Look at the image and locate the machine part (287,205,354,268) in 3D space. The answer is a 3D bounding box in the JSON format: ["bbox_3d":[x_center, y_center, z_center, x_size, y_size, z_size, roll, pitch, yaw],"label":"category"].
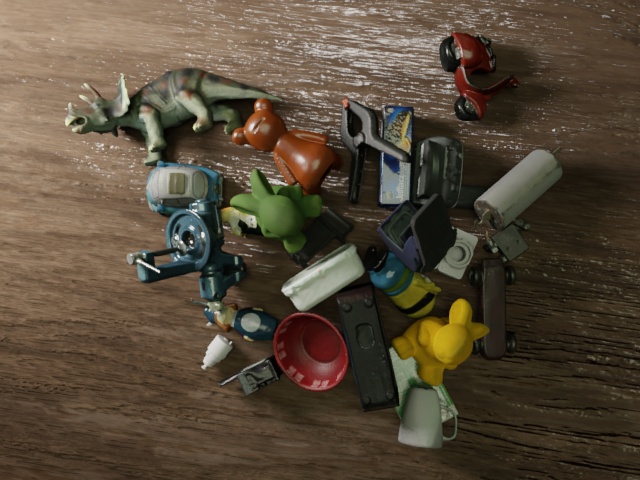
[{"bbox_3d":[-0.002,-0.003,1.080,0.139,0.039,0.084,-41,72,-11],"label":"machine part"}]

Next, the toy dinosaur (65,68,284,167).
[{"bbox_3d":[-0.291,-0.280,1.088,0.405,0.131,0.192,-22,86,-5],"label":"toy dinosaur"}]

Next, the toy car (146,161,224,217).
[{"bbox_3d":[-0.280,-0.103,1.079,0.162,0.103,0.109,2,88,5],"label":"toy car"}]

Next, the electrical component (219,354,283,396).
[{"bbox_3d":[-0.137,0.275,1.063,0.119,0.075,0.047,-27,85,-3],"label":"electrical component"}]

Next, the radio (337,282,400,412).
[{"bbox_3d":[0.092,0.199,1.016,0.073,0.131,0.229,-14,86,6],"label":"radio"}]

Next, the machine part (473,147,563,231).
[{"bbox_3d":[0.386,-0.098,1.046,0.243,0.079,0.079,-40,86,-12],"label":"machine part"}]

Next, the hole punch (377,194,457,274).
[{"bbox_3d":[0.179,-0.012,0.985,0.142,0.092,0.115,-44,118,-40],"label":"hole punch"}]

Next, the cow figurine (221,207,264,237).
[{"bbox_3d":[-0.123,-0.040,1.087,0.167,0.068,0.098,-15,92,3],"label":"cow figurine"}]

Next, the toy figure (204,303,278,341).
[{"bbox_3d":[-0.162,0.159,1.082,0.155,0.057,0.064,15,47,4],"label":"toy figure"}]

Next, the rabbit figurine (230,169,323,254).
[{"bbox_3d":[-0.071,-0.058,0.967,0.159,0.170,0.121,37,92,-8],"label":"rabbit figurine"}]

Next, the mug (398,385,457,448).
[{"bbox_3d":[0.207,0.337,1.028,0.110,0.080,0.107,3,80,9],"label":"mug"}]

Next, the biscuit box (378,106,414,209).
[{"bbox_3d":[0.153,-0.164,1.083,0.063,0.059,0.202,2,87,3],"label":"biscuit box"}]

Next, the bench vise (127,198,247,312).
[{"bbox_3d":[-0.248,0.039,0.997,0.129,0.240,0.223,11,104,33],"label":"bench vise"}]

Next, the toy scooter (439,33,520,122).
[{"bbox_3d":[0.323,-0.336,1.079,0.135,0.075,0.183,-15,89,2],"label":"toy scooter"}]

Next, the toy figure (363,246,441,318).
[{"bbox_3d":[0.152,0.082,1.034,0.180,0.082,0.089,35,103,-32],"label":"toy figure"}]

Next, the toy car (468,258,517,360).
[{"bbox_3d":[0.339,0.136,1.061,0.089,0.053,0.202,-3,91,-2],"label":"toy car"}]

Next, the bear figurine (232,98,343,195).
[{"bbox_3d":[-0.064,-0.178,1.065,0.196,0.132,0.120,33,88,10],"label":"bear figurine"}]

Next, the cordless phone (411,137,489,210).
[{"bbox_3d":[0.279,-0.128,1.077,0.184,0.089,0.146,6,86,-8],"label":"cordless phone"}]

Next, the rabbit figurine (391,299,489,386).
[{"bbox_3d":[0.237,0.193,0.995,0.162,0.173,0.122,-34,85,-10],"label":"rabbit figurine"}]

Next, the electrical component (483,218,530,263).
[{"bbox_3d":[0.374,0.002,1.071,0.102,0.045,0.078,-29,84,1],"label":"electrical component"}]
